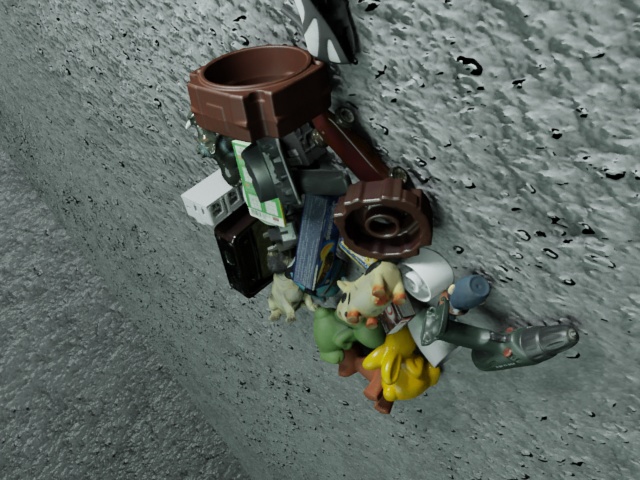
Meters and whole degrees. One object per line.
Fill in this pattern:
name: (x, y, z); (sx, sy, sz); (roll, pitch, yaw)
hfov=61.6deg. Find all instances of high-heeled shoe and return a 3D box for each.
high-heeled shoe: (0.013, -0.364, 0.753); (0.145, 0.086, 0.248); (37, 150, 9)

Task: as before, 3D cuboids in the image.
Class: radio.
radio: (-0.175, 0.028, 1.331); (0.073, 0.131, 0.229); (27, 142, 32)

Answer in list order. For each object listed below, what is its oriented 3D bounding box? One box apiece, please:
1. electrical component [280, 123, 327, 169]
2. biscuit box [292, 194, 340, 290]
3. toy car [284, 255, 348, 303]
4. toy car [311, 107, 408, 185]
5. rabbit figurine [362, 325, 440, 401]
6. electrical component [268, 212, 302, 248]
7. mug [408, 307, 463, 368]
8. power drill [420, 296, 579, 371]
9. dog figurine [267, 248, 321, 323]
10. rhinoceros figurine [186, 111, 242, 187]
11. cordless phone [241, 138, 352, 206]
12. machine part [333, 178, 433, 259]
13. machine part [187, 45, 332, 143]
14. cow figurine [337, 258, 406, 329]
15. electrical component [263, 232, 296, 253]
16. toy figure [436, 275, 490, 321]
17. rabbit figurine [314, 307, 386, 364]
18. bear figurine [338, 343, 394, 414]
electrical component: (-0.054, -0.185, 1.035); (0.115, 0.058, 0.134); (7, 130, 48)
biscuit box: (-0.002, -0.003, 1.089); (0.063, 0.059, 0.202); (25, 114, 34)
toy car: (0.001, 0.083, 1.218); (0.162, 0.109, 0.102); (18, 162, 49)
toy car: (0.069, -0.147, 0.935); (0.202, 0.053, 0.089); (47, 144, -8)
rabbit figurine: (0.172, 0.255, 1.176); (0.122, 0.162, 0.173); (28, 127, 48)
electrical component: (-0.066, -0.020, 1.213); (0.119, 0.048, 0.074); (-17, 93, 54)
mug: (0.229, 0.197, 1.095); (0.107, 0.081, 0.109); (53, 156, 23)
power drill: (0.293, 0.163, 0.934); (0.207, 0.086, 0.232); (13, 154, -8)
dog figurine: (-0.094, 0.099, 1.365); (0.172, 0.121, 0.190); (-9, 102, 51)
rhinoceros figurine: (-0.215, -0.203, 1.155); (0.073, 0.112, 0.190); (12, 141, 46)
cordless phone: (-0.036, -0.131, 0.964); (0.184, 0.089, 0.146); (4, 128, 33)
machine part: (0.113, -0.035, 0.939); (0.179, 0.056, 0.179); (9, 144, 7)
machine part: (-0.099, -0.249, 0.885); (0.201, 0.201, 0.087); (23, 136, 34)
cow figurine: (0.090, 0.104, 1.053); (0.085, 0.127, 0.195); (21, 138, -16)
electrical component: (-0.086, -0.006, 1.262); (0.094, 0.021, 0.063); (-19, 86, 16)
toy figure: (0.257, 0.111, 0.987); (0.064, 0.058, 0.154); (48, 153, 10)
rabbit figurine: (0.080, 0.202, 1.268); (0.170, 0.121, 0.158); (0, 119, 28)
bear figurine: (0.100, 0.325, 1.332); (0.196, 0.132, 0.120); (13, 149, 33)
